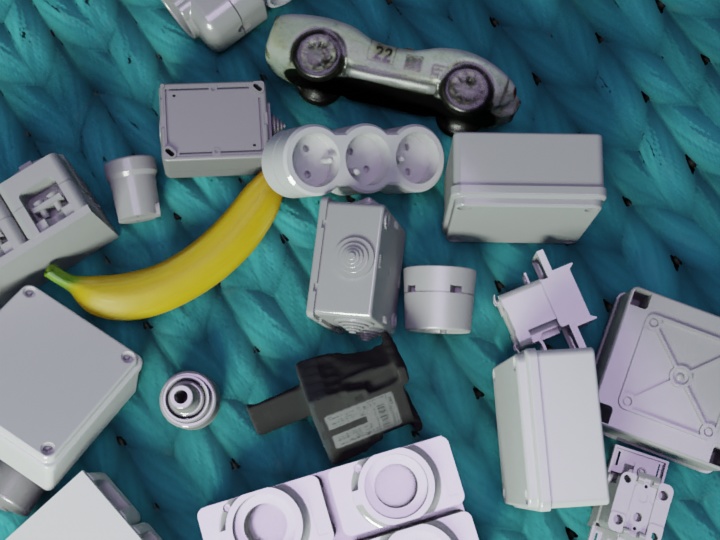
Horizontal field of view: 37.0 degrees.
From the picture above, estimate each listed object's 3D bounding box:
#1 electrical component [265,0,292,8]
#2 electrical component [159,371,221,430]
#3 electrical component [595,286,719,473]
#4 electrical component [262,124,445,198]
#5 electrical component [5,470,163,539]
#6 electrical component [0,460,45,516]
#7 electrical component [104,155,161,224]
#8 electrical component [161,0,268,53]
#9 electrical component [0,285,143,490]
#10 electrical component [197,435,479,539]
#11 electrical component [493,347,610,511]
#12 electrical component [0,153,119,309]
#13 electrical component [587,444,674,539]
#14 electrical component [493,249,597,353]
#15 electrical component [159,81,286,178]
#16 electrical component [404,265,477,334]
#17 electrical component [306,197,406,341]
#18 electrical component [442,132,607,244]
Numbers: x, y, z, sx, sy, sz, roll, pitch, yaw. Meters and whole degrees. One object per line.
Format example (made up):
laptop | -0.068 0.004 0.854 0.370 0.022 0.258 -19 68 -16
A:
electrical component | -0.073 -0.247 0.869 0.045 0.045 0.055 -35 81 -5
electrical component | -0.128 0.096 0.797 0.043 0.062 0.043 0 80 0
electrical component | 0.231 0.082 0.799 0.109 0.056 0.108 21 80 4
electrical component | -0.012 -0.083 0.824 0.138 0.074 0.052 -4 93 -30
electrical component | -0.177 0.229 0.773 0.089 0.061 0.150 -42 82 -7
electrical component | -0.248 0.146 0.801 0.040 0.040 0.078 25 63 5
electrical component | -0.176 -0.062 0.839 0.040 0.040 0.046 -12 85 -2
electrical component | -0.127 -0.225 0.861 0.059 0.053 0.095 -38 81 -6
electrical component | -0.235 0.084 0.785 0.109 0.056 0.108 32 55 6
electrical component | -0.012 0.197 0.778 0.186 0.060 0.105 -16 80 -2
electrical component | 0.134 0.114 0.768 0.056 0.108 0.108 -3 79 -3
electrical component | -0.270 -0.020 0.806 0.150 0.089 0.061 -33 81 -5
electrical component | 0.197 0.171 0.779 0.042 0.064 0.081 17 80 3
electrical component | 0.139 0.030 0.817 0.064 0.042 0.081 -22 79 -2
electrical component | -0.107 -0.108 0.839 0.096 0.061 0.061 -3 80 -8
electrical component | 0.060 0.023 0.813 0.055 0.055 0.047 2 83 1
electrical component | 0.000 0.000 0.796 0.048 0.100 0.099 4 79 14
electrical component | 0.118 -0.060 0.800 0.109 0.108 0.056 1 77 1
